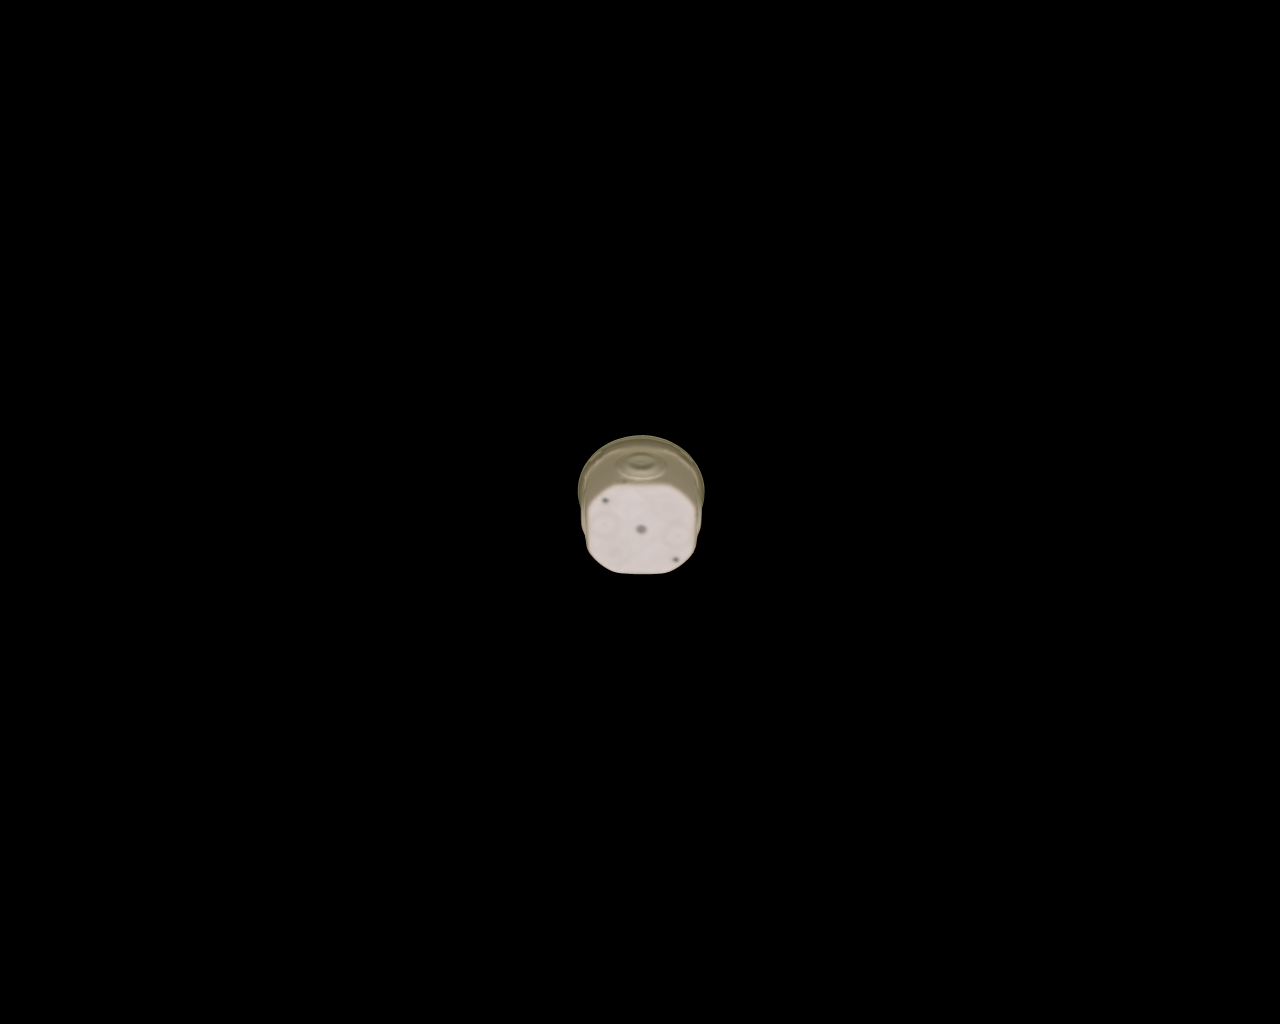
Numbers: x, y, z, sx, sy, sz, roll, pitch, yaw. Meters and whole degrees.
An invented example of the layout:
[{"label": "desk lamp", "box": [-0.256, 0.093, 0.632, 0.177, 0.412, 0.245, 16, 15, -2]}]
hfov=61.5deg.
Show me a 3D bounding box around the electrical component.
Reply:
[{"label": "electrical component", "box": [0.001, -0.003, 0.650, 0.080, 0.080, 0.051, 0, 32, 0]}]
